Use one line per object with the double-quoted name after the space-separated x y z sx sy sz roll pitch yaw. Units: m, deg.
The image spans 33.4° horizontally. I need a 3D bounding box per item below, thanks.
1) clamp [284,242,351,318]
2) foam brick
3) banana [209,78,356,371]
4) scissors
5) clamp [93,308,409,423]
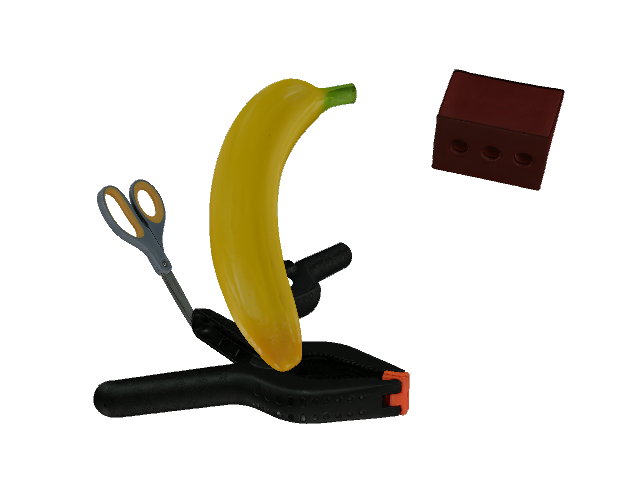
-0.046 0.035 0.983 0.120 0.039 0.171 0 18 15 "clamp"
0.121 -0.076 0.732 0.078 0.051 0.053 12 -40 12 "foam brick"
-0.027 -0.023 0.590 0.069 0.197 0.037 10 -32 4 "banana"
-0.175 0.012 1.208 0.016 0.201 0.096 -27 19 36 "scissors"
-0.037 0.092 0.775 0.210 0.036 0.164 3 19 12 "clamp"
